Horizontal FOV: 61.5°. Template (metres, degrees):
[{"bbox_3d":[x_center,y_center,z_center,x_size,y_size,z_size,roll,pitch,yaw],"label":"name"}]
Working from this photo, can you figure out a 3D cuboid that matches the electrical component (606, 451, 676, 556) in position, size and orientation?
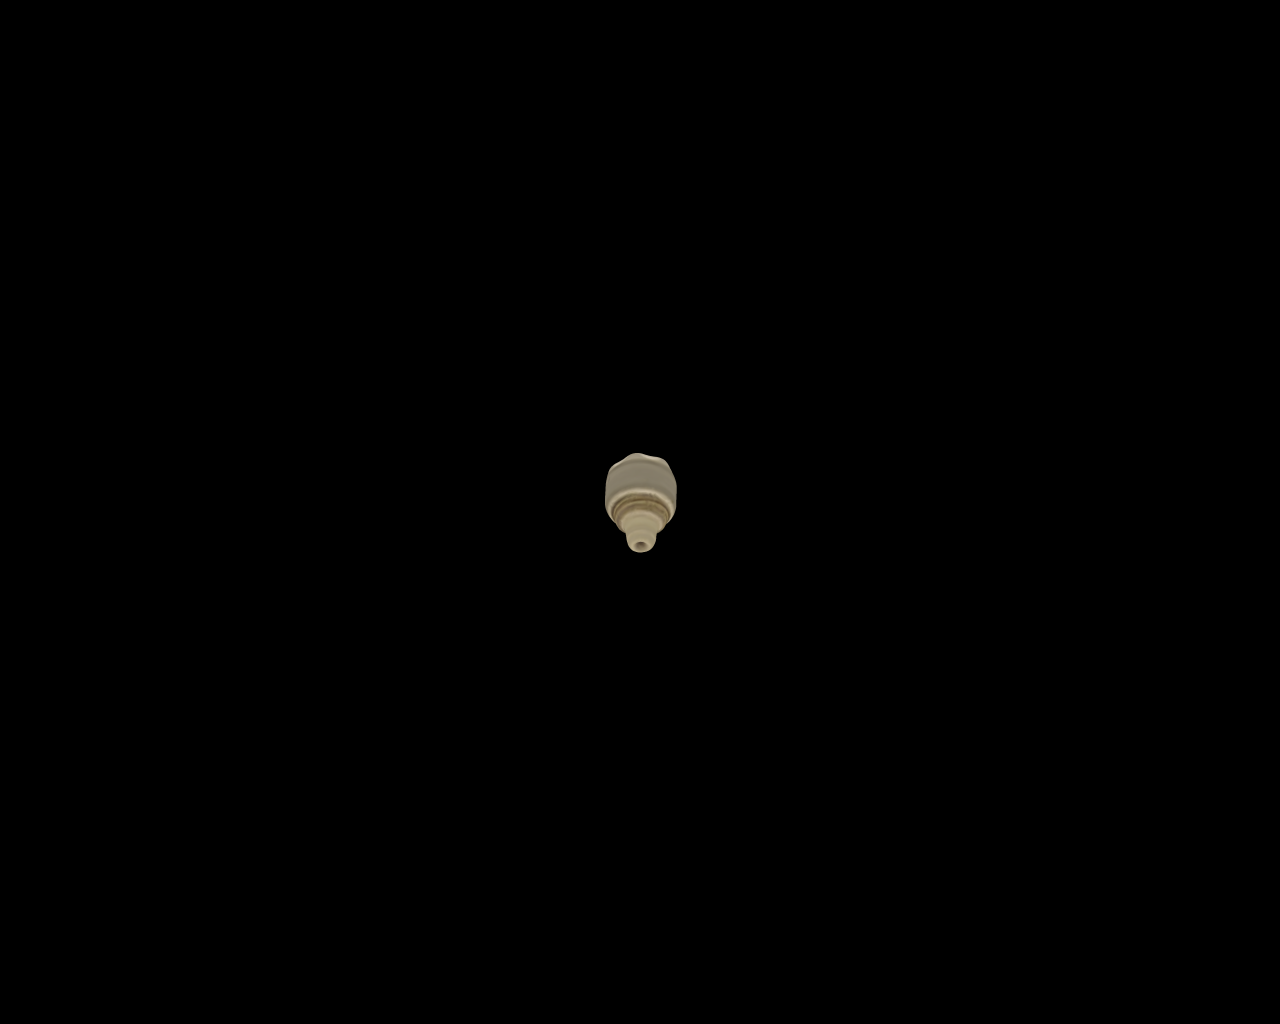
[{"bbox_3d":[0.001,-0.003,0.650,0.043,0.062,0.043,0,-40,0],"label":"electrical component"}]
